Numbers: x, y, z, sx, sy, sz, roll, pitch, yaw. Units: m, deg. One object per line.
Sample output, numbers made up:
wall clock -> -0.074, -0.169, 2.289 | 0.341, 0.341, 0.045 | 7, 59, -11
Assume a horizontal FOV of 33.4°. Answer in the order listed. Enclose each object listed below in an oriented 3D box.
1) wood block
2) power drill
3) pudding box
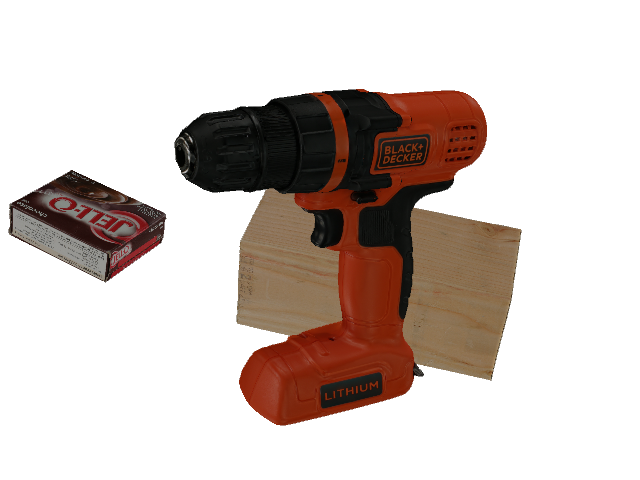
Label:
wood block -> 0.045, 0.030, 0.848 | 0.206, 0.090, 0.090 | 12, 38, 8
power drill -> 0.002, 0.008, 0.591 | 0.184, 0.188, 0.057 | -8, 30, -29
pudding box -> -0.213, -0.015, 0.976 | 0.114, 0.039, 0.089 | 22, 31, 17
